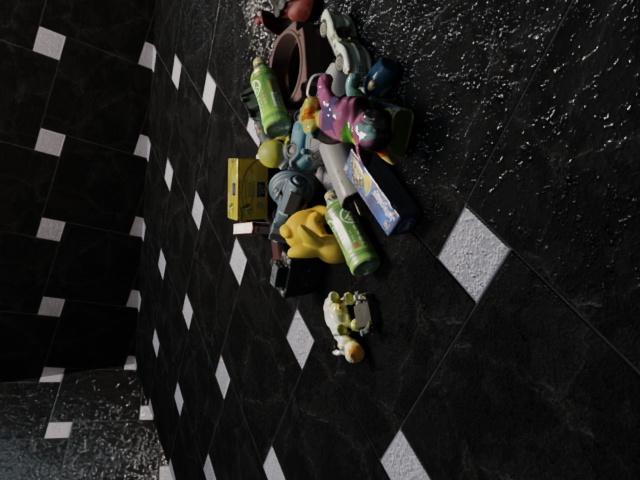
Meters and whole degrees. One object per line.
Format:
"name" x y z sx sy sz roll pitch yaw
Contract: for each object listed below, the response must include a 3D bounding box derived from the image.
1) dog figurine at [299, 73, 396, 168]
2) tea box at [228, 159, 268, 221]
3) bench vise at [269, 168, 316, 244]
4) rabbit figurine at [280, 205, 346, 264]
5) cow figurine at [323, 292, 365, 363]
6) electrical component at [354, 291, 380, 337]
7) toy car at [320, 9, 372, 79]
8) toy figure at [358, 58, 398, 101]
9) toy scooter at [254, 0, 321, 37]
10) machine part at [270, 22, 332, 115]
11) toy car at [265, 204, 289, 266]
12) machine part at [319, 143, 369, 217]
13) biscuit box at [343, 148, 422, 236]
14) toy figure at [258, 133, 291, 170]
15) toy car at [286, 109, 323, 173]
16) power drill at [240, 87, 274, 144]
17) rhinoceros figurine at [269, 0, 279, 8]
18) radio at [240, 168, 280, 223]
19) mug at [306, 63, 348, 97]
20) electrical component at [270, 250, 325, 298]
"dog figurine" 0.060 -0.214 1.060 0.191 0.108 0.219 -52 55 45
"tea box" -0.201 -0.141 1.494 0.068 0.098 0.169 13 106 57
"bench vise" -0.080 -0.110 1.416 0.241 0.129 0.223 -90 6 -46
"rabbit figurine" -0.003 -0.004 1.277 0.173 0.162 0.121 35 111 34
"cow figurine" 0.051 0.211 1.252 0.098 0.068 0.167 128 135 -55
"electrical component" 0.099 0.161 1.188 0.078 0.045 0.102 -19 75 57
"toy car" 0.057 -0.434 1.192 0.056 0.073 0.202 -56 45 47
"toy figure" 0.106 -0.311 1.127 0.154 0.064 0.058 -49 58 49
"toy scooter" -0.089 -0.576 1.379 0.184 0.135 0.075 -33 62 55
"machine part" -0.055 -0.436 1.377 0.201 0.087 0.201 -10 82 60
"toy car" -0.117 -0.003 1.546 0.089 0.053 0.202 174 89 -71
"machine part" 0.057 -0.153 1.207 0.079 0.079 0.243 -53 47 48
"biscuit box" 0.124 -0.101 1.094 0.203 0.063 0.059 60 142 31
"toy figure" -0.098 -0.230 1.388 0.180 0.089 0.082 -64 -35 -64
"toy car" -0.010 -0.243 1.313 0.103 0.109 0.161 9 88 35
"power drill" -0.161 -0.335 1.507 0.207 0.086 0.232 87 160 -64
"rhinoceros figurine" -0.075 -0.690 1.408 0.112 0.073 0.190 53 135 47
"radio" -0.186 -0.145 1.632 0.229 0.073 0.131 -37 63 54
"mug" 0.027 -0.351 1.229 0.081 0.109 0.107 -120 46 -71
"electrical component" -0.060 0.085 1.371 0.058 0.134 0.114 41 129 53
